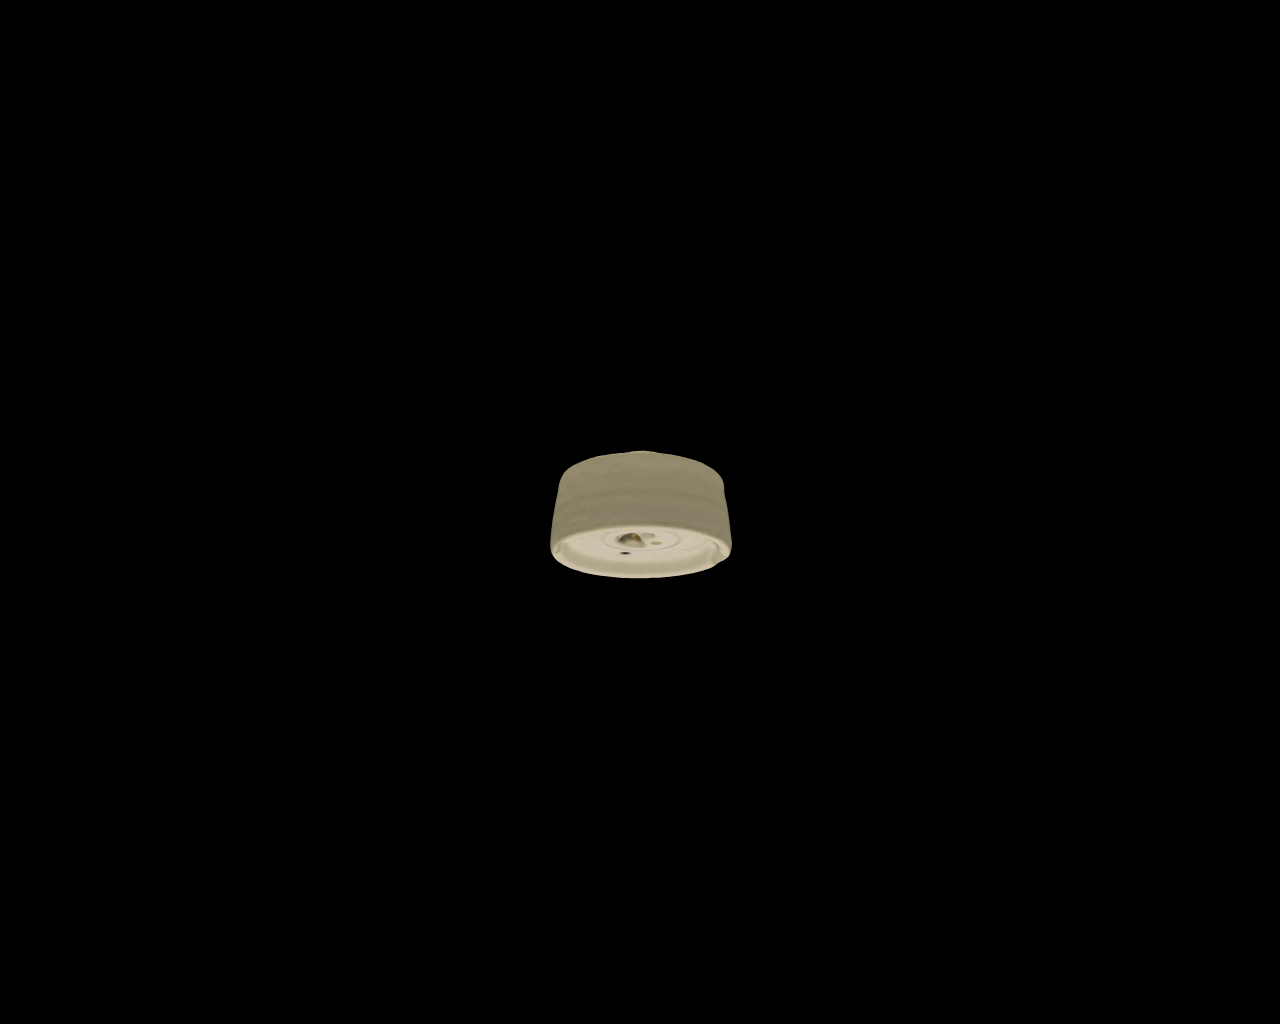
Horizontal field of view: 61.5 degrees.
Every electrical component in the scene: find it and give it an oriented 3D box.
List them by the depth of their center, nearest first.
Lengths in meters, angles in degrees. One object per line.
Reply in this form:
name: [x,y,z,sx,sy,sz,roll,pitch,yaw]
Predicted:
electrical component: [0.001,-0.003,0.650,0.108,0.060,0.108,0,-19,0]
